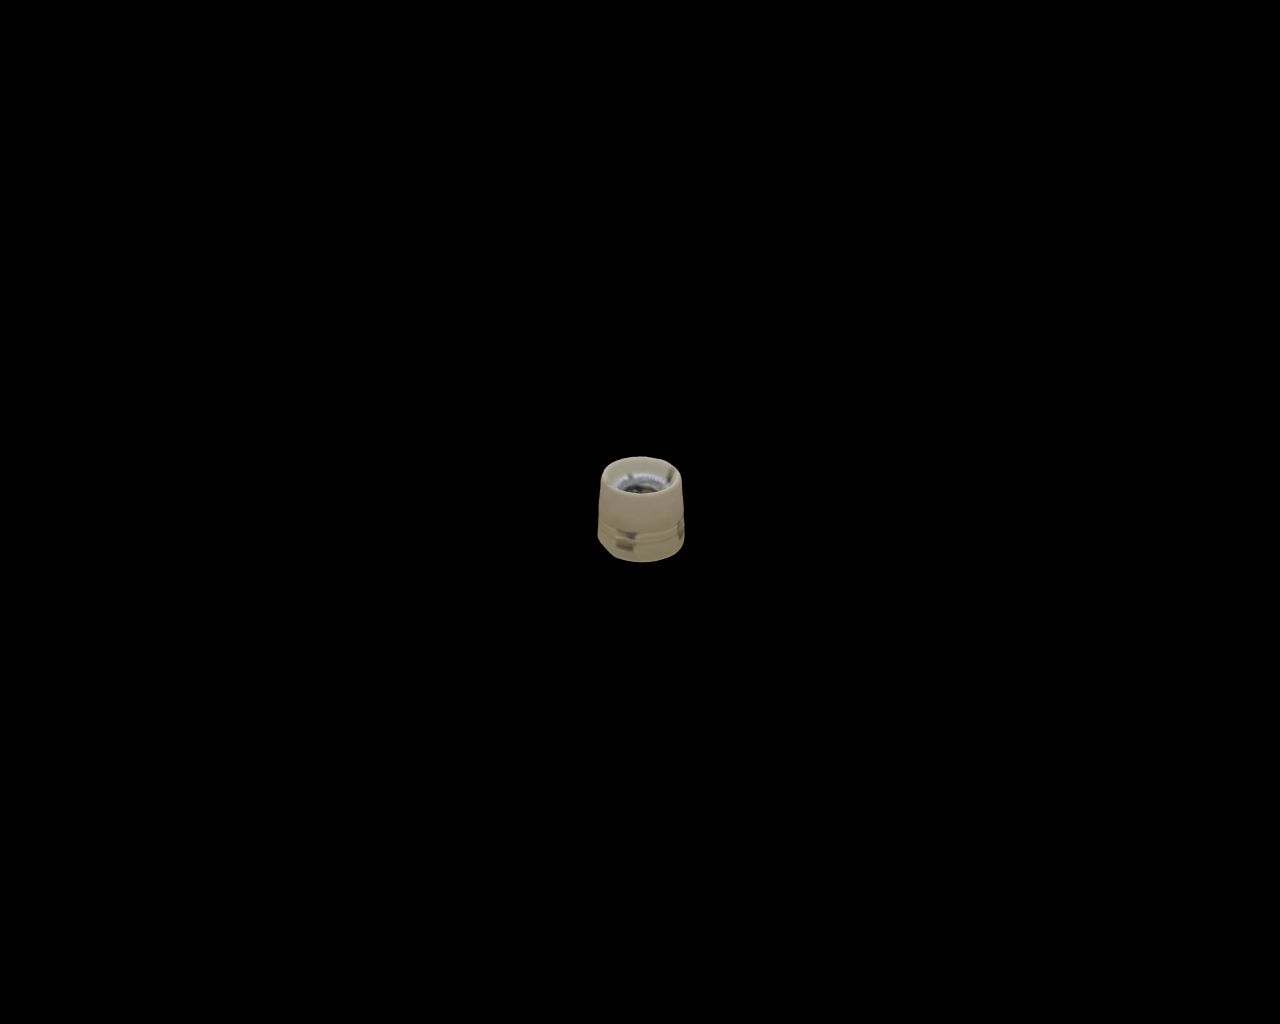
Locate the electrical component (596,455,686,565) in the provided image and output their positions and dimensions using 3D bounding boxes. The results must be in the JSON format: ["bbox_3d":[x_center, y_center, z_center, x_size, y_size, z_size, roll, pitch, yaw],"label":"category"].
[{"bbox_3d":[0.001,-0.003,0.650,0.055,0.047,0.055,0,31,0],"label":"electrical component"}]
